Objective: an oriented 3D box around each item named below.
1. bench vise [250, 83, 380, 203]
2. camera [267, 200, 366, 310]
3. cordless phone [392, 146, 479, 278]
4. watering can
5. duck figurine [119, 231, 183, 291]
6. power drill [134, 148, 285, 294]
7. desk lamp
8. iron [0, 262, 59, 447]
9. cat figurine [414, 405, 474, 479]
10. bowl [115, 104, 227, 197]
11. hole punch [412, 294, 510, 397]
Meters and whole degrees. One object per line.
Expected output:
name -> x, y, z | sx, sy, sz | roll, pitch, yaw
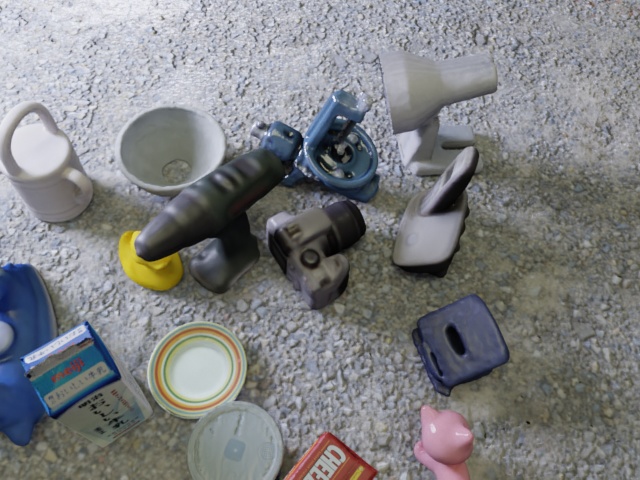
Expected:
bench vise -> -0.003, -0.142, 0.843 | 0.207, 0.220, 0.121 | 3, 61, -4
camera -> 0.008, 0.003, 0.834 | 0.137, 0.101, 0.143 | -28, 68, -19
cordless phone -> 0.173, -0.040, 0.826 | 0.094, 0.185, 0.147 | 16, 61, 4
watering can -> -0.403, -0.116, 0.805 | 0.173, 0.194, 0.101 | 7, 61, -2
duck figurine -> -0.244, 0.016, 0.810 | 0.104, 0.086, 0.078 | 38, 65, 14
power drill -> -0.138, -0.014, 0.767 | 0.075, 0.208, 0.230 | 36, 64, 14
desk lamp -> 0.178, -0.204, 0.899 | 0.203, 0.213, 0.118 | -3, 62, -7
iron -> -0.403, 0.118, 0.708 | 0.118, 0.141, 0.258 | -3, 62, -7
cat figurine -> 0.160, 0.265, 0.697 | 0.067, 0.118, 0.127 | -11, 63, -11
bowl -> -0.227, -0.128, 0.897 | 0.167, 0.075, 0.167 | 2, 61, -4
hole punch -> 0.189, 0.143, 0.781 | 0.101, 0.091, 0.108 | -16, 64, -14
